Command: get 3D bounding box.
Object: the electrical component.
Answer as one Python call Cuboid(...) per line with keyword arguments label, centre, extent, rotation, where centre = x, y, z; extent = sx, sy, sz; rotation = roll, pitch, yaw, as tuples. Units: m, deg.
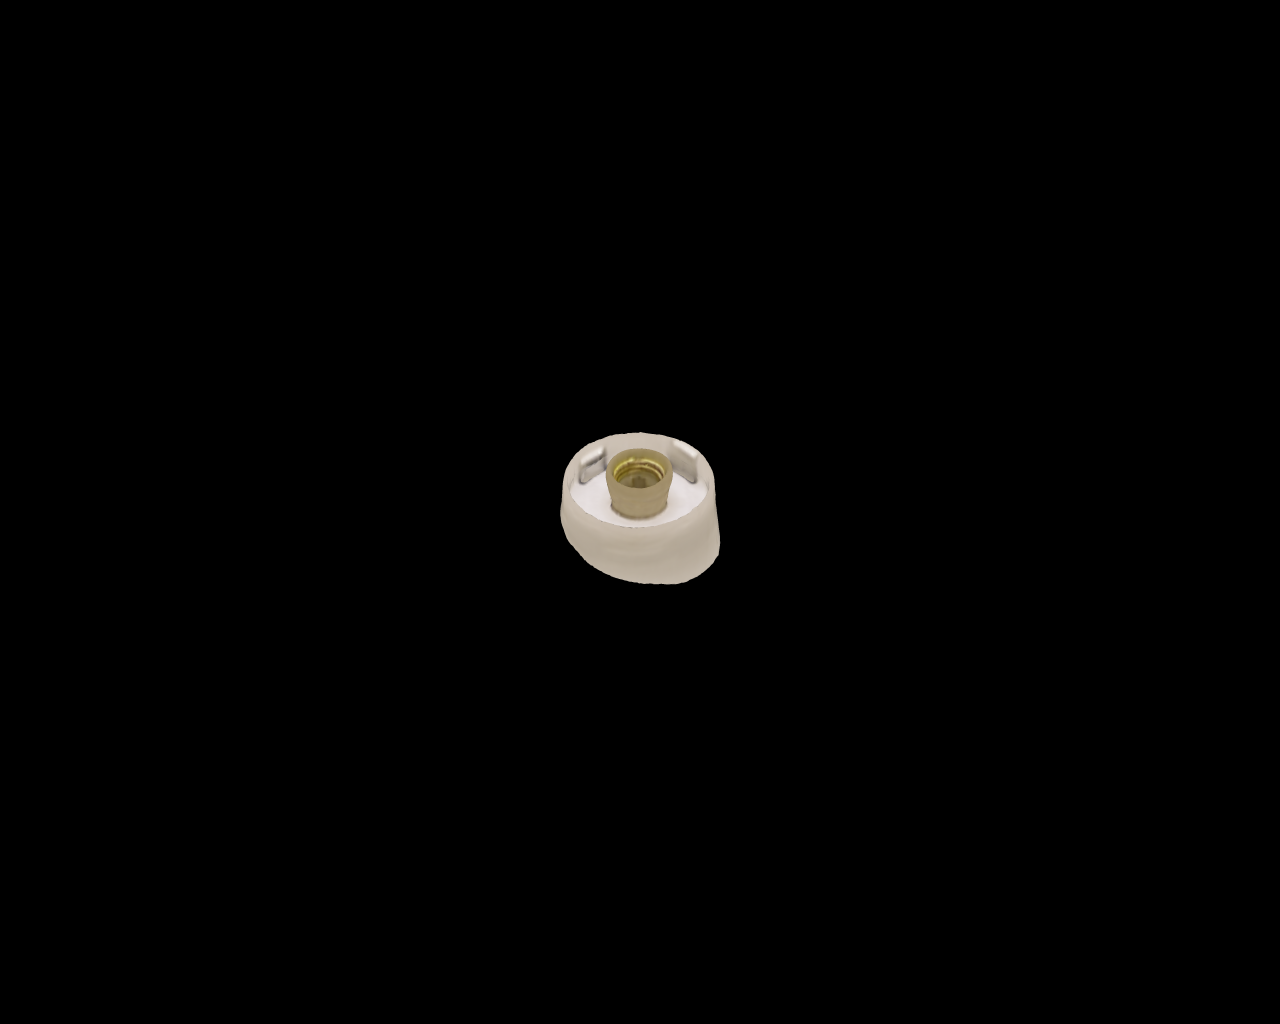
Cuboid(label="electrical component", centre=(0.001, -0.003, 0.650), extent=(0.099, 0.064, 0.099), rotation=(0, 41, 0))
